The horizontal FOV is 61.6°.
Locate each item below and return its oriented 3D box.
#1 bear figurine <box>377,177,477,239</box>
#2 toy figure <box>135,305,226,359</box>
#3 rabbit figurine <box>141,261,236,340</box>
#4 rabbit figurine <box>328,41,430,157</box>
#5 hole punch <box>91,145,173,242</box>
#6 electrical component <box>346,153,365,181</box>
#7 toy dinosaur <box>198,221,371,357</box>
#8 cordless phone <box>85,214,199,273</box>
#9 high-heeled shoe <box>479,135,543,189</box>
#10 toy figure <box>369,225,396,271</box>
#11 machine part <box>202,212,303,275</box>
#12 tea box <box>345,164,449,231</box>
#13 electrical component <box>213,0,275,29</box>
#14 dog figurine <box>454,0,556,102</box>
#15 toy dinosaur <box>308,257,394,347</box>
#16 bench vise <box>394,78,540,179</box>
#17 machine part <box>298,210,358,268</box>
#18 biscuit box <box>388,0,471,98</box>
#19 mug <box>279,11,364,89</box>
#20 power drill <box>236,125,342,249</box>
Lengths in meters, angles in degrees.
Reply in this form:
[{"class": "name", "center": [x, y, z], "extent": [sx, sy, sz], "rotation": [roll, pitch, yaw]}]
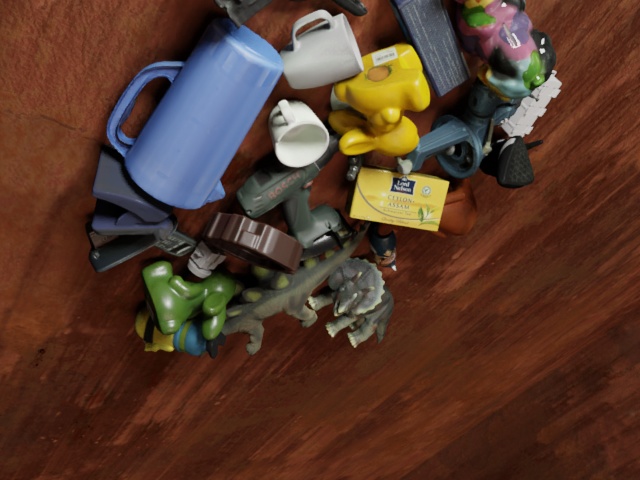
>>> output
[{"class": "bear figurine", "center": [0.215, -0.066, 1.105], "extent": [0.196, 0.132, 0.120], "rotation": [5, 128, -6]}, {"class": "toy figure", "center": [-0.282, 0.179, 1.077], "extent": [0.180, 0.082, 0.089], "rotation": [11, 113, 17]}, {"class": "rabbit figurine", "center": [-0.233, 0.103, 1.016], "extent": [0.170, 0.159, 0.121], "rotation": [-18, 134, -26]}, {"class": "rabbit figurine", "center": [0.098, -0.186, 0.824], "extent": [0.162, 0.122, 0.173], "rotation": [-24, 143, 7]}, {"class": "hole punch", "center": [-0.272, -0.073, 0.785], "extent": [0.116, 0.142, 0.092], "rotation": [0, 134, -13]}, {"class": "electrical component", "center": [0.064, -0.147, 0.912], "extent": [0.021, 0.094, 0.063], "rotation": [13, 137, 10]}, {"class": "toy dinosaur", "center": [-0.075, 0.105, 1.140], "extent": [0.471, 0.105, 0.198], "rotation": [-34, 140, -2]}, {"class": "cordless phone", "center": [-0.296, 0.008, 0.921], "extent": [0.147, 0.089, 0.184], "rotation": [-28, 163, 2]}, {"class": "high-heeled shoe", "center": [0.325, -0.137, 1.004], "extent": [0.145, 0.086, 0.249], "rotation": [-18, -169, 42]}, {"class": "toy figure", "center": [0.142, 0.018, 1.191], "extent": [0.058, 0.064, 0.154], "rotation": [8, 151, 15]}, {"class": "machine part", "center": [-0.116, 0.005, 0.949], "extent": [0.179, 0.180, 0.056], "rotation": [34, 73, -50]}, {"class": "tea box", "center": [0.139, -0.080, 0.988], "extent": [0.170, 0.068, 0.098], "rotation": [7, 104, -8]}, {"class": "electrical component", "center": [-0.072, -0.321, 0.599], "extent": [0.134, 0.115, 0.058], "rotation": [-35, 147, 13]}, {"class": "dog figurine", "center": [0.246, -0.311, 0.753], "extent": [0.108, 0.191, 0.219], "rotation": [-31, 159, 19]}, {"class": "toy dinosaur", "center": [0.113, 0.157, 1.310], "extent": [0.192, 0.131, 0.404], "rotation": [-37, 148, 16]}, {"class": "bench vise", "center": [0.238, -0.184, 0.937], "extent": [0.241, 0.129, 0.223], "rotation": [-26, 157, -20]}, {"class": "machine part", "center": [-0.002, -0.003, 1.052], "extent": [0.139, 0.084, 0.039], "rotation": [-31, 155, -13]}, {"class": "biscuit box", "center": [0.163, -0.306, 0.801], "extent": [0.063, 0.059, 0.202], "rotation": [-32, 144, 11]}, {"class": "mug", "center": [-0.006, -0.259, 0.743], "extent": [0.107, 0.081, 0.109], "rotation": [-20, 154, 17]}, {"class": "power drill", "center": [-0.021, -0.085, 0.952], "extent": [0.232, 0.086, 0.207], "rotation": [-32, 149, -5]}]
